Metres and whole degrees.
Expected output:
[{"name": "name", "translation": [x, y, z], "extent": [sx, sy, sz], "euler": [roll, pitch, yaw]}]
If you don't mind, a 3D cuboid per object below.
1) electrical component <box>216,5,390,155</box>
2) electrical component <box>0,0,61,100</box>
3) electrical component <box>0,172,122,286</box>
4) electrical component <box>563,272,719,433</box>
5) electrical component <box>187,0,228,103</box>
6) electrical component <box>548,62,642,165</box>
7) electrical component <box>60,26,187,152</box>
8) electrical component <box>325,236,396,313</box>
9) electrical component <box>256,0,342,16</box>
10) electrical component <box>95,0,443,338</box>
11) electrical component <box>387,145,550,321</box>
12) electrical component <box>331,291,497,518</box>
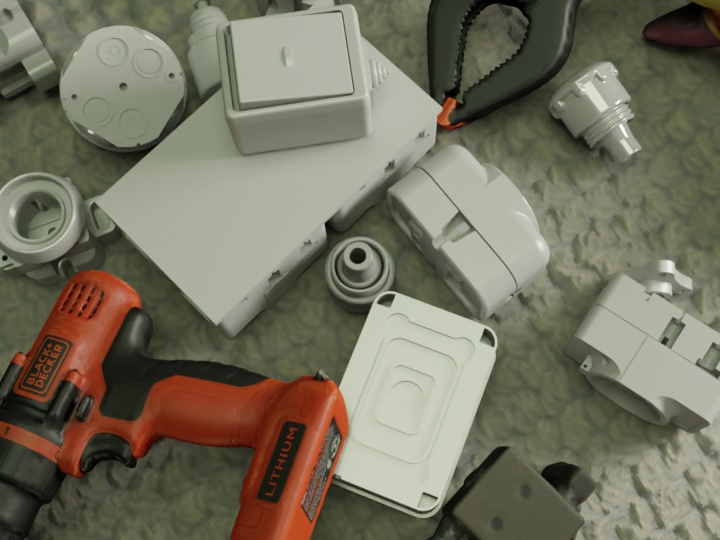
[{"name": "electrical component", "translation": [-0.031, -0.111, 0.615], "extent": [0.096, 0.061, 0.061], "euler": [-8, 74, 0]}, {"name": "electrical component", "translation": [-0.238, -0.143, 0.699], "extent": [0.057, 0.058, 0.078], "euler": [-31, 75, -9]}, {"name": "electrical component", "translation": [-0.193, -0.027, 0.664], "extent": [0.078, 0.057, 0.058], "euler": [-21, 75, -4]}, {"name": "electrical component", "translation": [0.170, 0.053, 0.631], "extent": [0.089, 0.050, 0.055], "euler": [33, 78, 11]}, {"name": "electrical component", "translation": [-0.093, -0.143, 0.702], "extent": [0.040, 0.040, 0.078], "euler": [-18, 74, -3]}, {"name": "electrical component", "translation": [0.153, -0.096, 0.678], "extent": [0.048, 0.048, 0.062], "euler": [-33, 82, -7]}, {"name": "electrical component", "translation": [-0.149, -0.114, 0.679], "extent": [0.080, 0.051, 0.080], "euler": [-1, 97, -12]}, {"name": "electrical component", "translation": [0.000, 0.000, 0.647], "extent": [0.043, 0.062, 0.043], "euler": [-1, 75, 2]}, {"name": "electrical component", "translation": [-0.040, -0.194, 0.706], "extent": [0.058, 0.057, 0.078], "euler": [20, 76, 8]}, {"name": "electrical component", "translation": [-0.052, -0.060, 0.667], "extent": [0.186, 0.060, 0.105], "euler": [-44, 77, -10]}, {"name": "electrical component", "translation": [0.068, -0.026, 0.656], "extent": [0.059, 0.053, 0.095], "euler": [-37, 76, -8]}, {"name": "electrical component", "translation": [0.027, 0.079, 0.626], "extent": [0.078, 0.057, 0.113], "euler": [20, 76, 8]}]
